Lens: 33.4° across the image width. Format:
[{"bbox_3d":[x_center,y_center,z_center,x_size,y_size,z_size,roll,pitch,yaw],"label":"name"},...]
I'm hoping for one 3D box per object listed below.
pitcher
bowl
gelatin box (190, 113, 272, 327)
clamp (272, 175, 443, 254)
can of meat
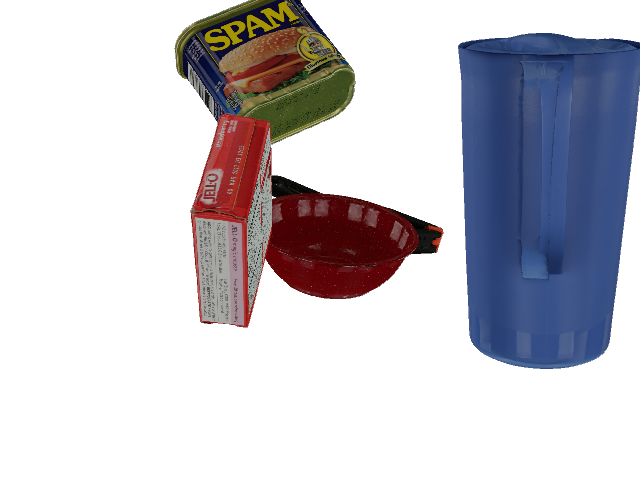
[{"bbox_3d":[0.165,-0.029,0.794,0.149,0.243,0.145,-10,18,-30],"label":"pitcher"},{"bbox_3d":[0.010,0.011,1.014,0.162,0.055,0.162,5,24,-3],"label":"bowl"},{"bbox_3d":[-0.046,-0.010,0.562,0.030,0.073,0.089,7,-42,4],"label":"gelatin box"},{"bbox_3d":[0.037,-0.016,1.203,0.210,0.036,0.164,14,22,-5],"label":"clamp"},{"bbox_3d":[-0.037,-0.119,0.748,0.102,0.084,0.057,-26,-26,-18],"label":"can of meat"}]
